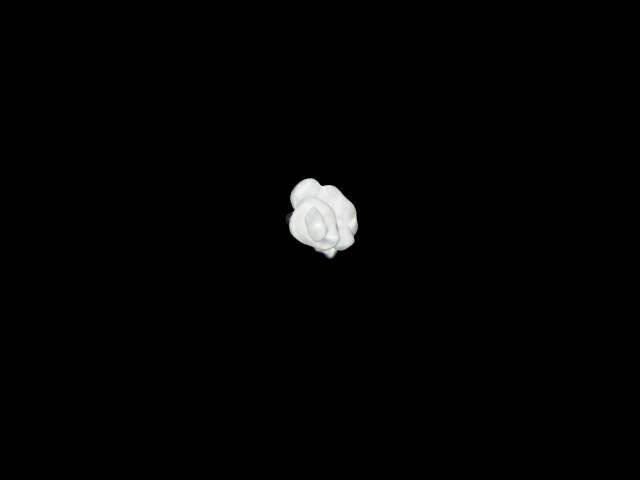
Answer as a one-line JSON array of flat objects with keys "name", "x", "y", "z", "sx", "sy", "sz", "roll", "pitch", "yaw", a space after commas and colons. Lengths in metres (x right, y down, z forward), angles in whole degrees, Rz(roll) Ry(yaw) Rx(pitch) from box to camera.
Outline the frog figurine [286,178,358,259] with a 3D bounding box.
[{"name": "frog figurine", "x": 0.003, "y": -0.043, "z": 0.850, "sx": 0.123, "sy": 0.139, "sz": 0.157, "roll": -28, "pitch": -12, "yaw": -6}]
